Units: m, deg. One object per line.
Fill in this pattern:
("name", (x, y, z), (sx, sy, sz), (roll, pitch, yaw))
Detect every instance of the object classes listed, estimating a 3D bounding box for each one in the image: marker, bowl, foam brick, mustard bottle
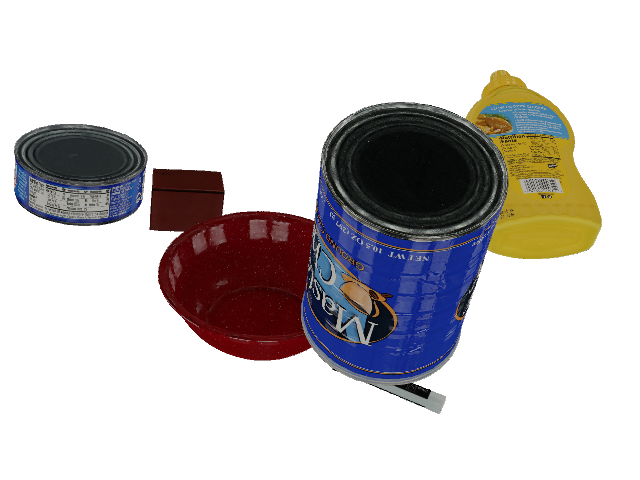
("marker", (0.065, 0.141, 1.063), (0.121, 0.020, 0.020), (21, 5, 14))
("bowl", (-0.046, 0.044, 0.844), (0.162, 0.055, 0.162), (2, 37, -2))
("foam brick", (-0.146, -0.044, 1.163), (0.078, 0.051, 0.053), (2, 28, -8))
("mustard bottle", (0.169, -0.074, 0.907), (0.096, 0.191, 0.058), (-2, -38, -5))

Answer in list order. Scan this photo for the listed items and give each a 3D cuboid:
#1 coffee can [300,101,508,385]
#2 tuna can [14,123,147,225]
("coffee can", (0.045, 0.005, 0.626), (0.102, 0.103, 0.140), (0, -40, -7))
("tuna can", (-0.159, -0.044, 0.706), (0.086, 0.034, 0.086), (8, 29, -5))
